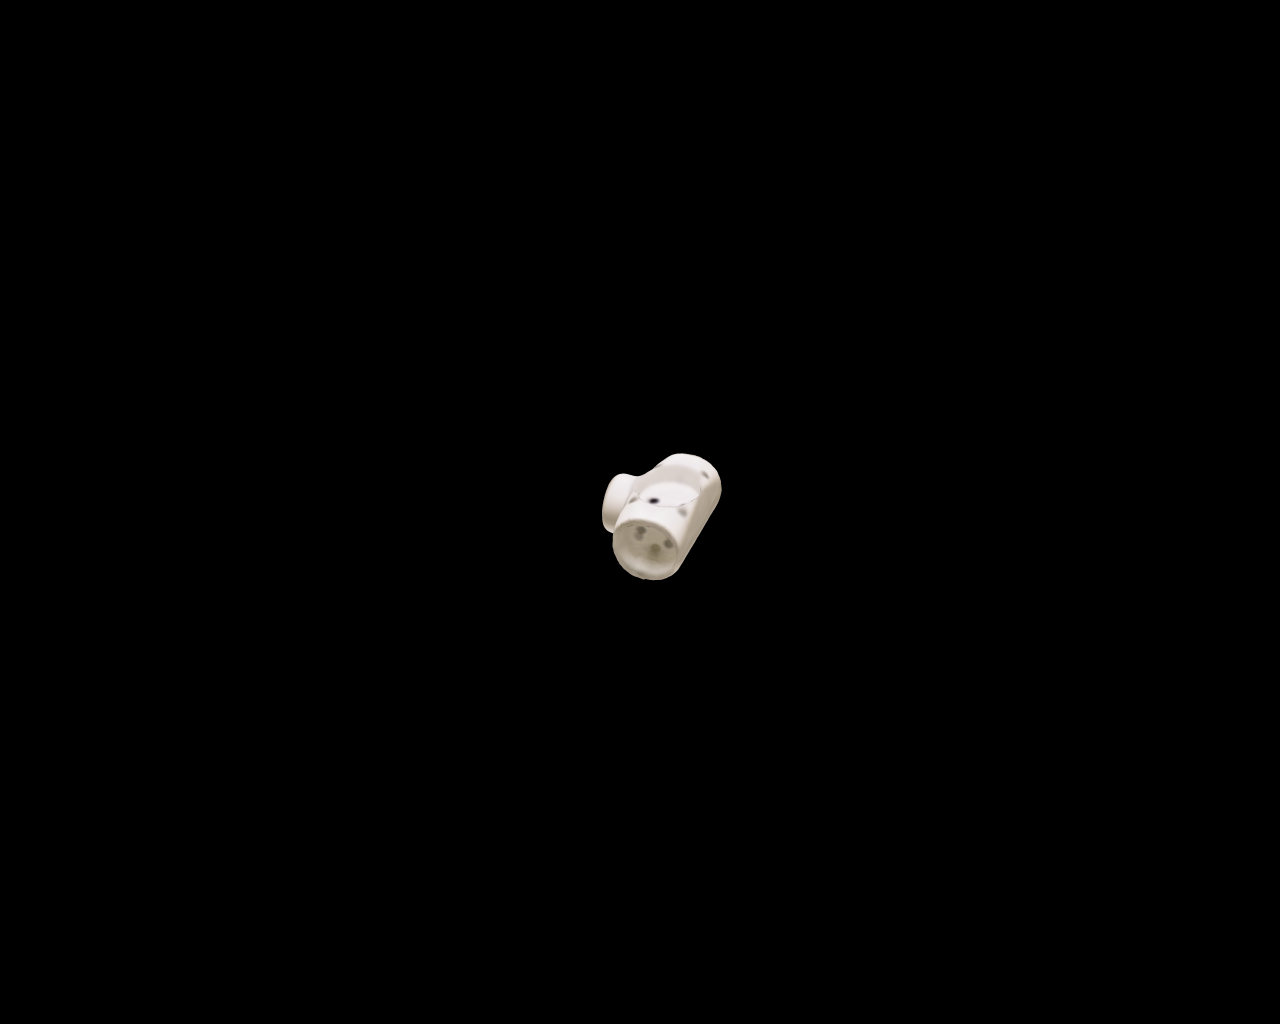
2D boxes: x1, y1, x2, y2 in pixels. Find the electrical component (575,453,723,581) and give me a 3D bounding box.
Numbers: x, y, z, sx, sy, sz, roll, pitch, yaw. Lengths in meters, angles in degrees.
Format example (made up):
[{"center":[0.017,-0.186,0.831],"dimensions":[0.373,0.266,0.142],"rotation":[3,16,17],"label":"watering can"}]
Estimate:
[{"center":[0.001,-0.003,0.650],"dimensions":[0.079,0.044,0.077],"rotation":[13,38,18],"label":"electrical component"}]
